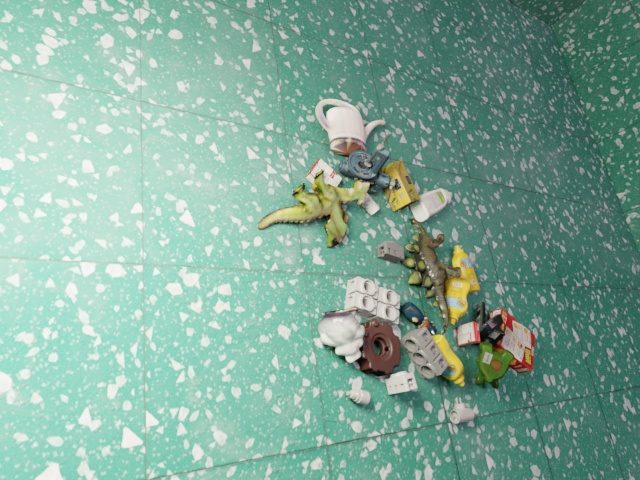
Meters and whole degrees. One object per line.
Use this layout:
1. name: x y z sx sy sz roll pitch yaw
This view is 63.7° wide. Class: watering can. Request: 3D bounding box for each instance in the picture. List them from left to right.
1. watering can: 0.131 -0.414 1.940 0.347 0.102 0.228 9 64 -34

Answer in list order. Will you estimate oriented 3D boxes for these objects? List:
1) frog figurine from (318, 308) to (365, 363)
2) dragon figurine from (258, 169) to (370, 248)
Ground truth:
1. frog figurine: 0.067 0.289 1.536 0.137 0.121 0.161 -9 82 -6
2. dragon figurine: 0.005 -0.085 1.683 0.415 0.122 0.241 -42 105 -22
